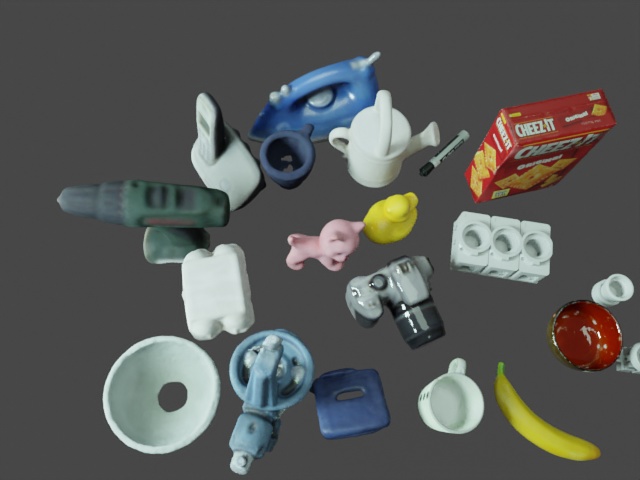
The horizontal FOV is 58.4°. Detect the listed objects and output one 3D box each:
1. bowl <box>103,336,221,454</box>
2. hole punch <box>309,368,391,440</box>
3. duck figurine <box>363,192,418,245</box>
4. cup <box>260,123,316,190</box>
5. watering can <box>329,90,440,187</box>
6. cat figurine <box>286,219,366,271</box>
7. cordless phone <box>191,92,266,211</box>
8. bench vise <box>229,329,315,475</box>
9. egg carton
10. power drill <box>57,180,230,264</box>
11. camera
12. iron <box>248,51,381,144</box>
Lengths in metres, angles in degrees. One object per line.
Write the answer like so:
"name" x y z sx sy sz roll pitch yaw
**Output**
"bowl" -0.229 0.231 0.857 0.167 0.075 0.167 1 71 -2
"hole punch" 0.043 0.242 0.855 0.108 0.091 0.101 -9 72 -5
"duck figurine" 0.121 -0.043 0.958 0.105 0.086 0.077 -32 75 -12
"cup" -0.047 -0.138 0.979 0.091 0.095 0.118 31 73 8
"watering can" 0.107 -0.173 0.945 0.173 0.194 0.101 -19 73 -8
"cat figurine" 0.008 0.003 0.921 0.128 0.118 0.067 0 71 -2
"cordless phone" -0.155 -0.143 0.929 0.094 0.185 0.147 -36 76 -13
"bench vise" -0.067 0.214 0.792 0.121 0.220 0.207 0 71 -2
"egg carton" -0.164 0.082 0.913 0.107 0.069 0.150 -11 72 -6
"power drill" -0.248 -0.029 0.874 0.229 0.208 0.075 -3 71 -3
"camera" 0.129 0.105 0.900 0.143 0.101 0.136 -22 73 -9
"iron" -0.008 -0.249 0.994 0.258 0.141 0.118 -21 73 -9
